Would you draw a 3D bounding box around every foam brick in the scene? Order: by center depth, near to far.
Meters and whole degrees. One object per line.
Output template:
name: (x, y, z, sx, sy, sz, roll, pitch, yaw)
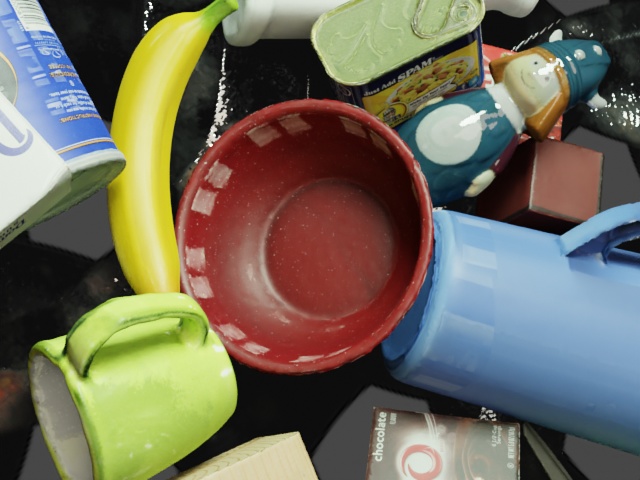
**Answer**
foam brick: (0.143, -0.028, 0.700, 0.053, 0.078, 0.051, 13, 72, -16)

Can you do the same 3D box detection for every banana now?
banana: (-0.097, -0.054, 0.634, 0.037, 0.070, 0.198, 18, 77, -45)

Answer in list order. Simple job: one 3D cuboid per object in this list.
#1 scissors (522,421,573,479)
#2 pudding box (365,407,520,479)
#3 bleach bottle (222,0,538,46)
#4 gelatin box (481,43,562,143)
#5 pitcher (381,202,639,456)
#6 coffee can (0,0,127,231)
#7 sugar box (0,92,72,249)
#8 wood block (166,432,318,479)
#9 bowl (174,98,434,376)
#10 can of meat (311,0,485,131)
scissors: (0.179, 0.219, 0.693, 0.201, 0.016, 0.096, 42, 69, -6)
pudding box: (0.069, 0.159, 0.625, 0.090, 0.039, 0.113, 6, 51, 3)
bleach bottle: (0.060, -0.179, 0.714, 0.250, 0.068, 0.102, -2, 79, -21)
gelatin box: (0.122, -0.093, 0.732, 0.089, 0.030, 0.073, 12, 75, -16)
pitcher: (0.170, 0.053, 0.661, 0.242, 0.145, 0.149, 15, 77, -12)
coffee can: (-0.185, -0.080, 0.588, 0.102, 0.103, 0.140, -28, 88, -22)
sugar box: (-0.209, -0.064, 0.501, 0.176, 0.048, 0.093, 46, 71, 1)
wood block: (-0.023, 0.221, 0.586, 0.090, 0.090, 0.206, -21, 86, -21)
bowl: (-0.004, 0.001, 0.633, 0.162, 0.055, 0.162, -4, 79, 21)
can of meat: (0.053, -0.114, 0.669, 0.102, 0.084, 0.057, -26, 65, 0)
